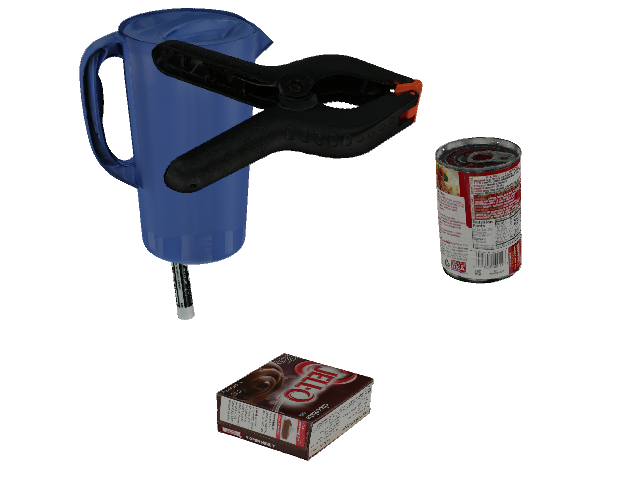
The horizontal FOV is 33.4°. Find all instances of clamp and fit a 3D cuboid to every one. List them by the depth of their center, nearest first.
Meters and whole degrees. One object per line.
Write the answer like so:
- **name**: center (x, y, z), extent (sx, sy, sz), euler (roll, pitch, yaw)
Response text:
- **clamp**: center (-0.022, -0.074, 0.654), extent (0.171, 0.120, 0.039), euler (1, -33, -2)

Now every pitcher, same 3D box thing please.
- **pitcher**: center (-0.140, -0.102, 1.066), extent (0.149, 0.243, 0.144), euler (13, 28, 21)

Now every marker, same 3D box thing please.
- **marker**: center (-0.156, 0.030, 1.182), extent (0.020, 0.121, 0.020), euler (-4, 23, 1)

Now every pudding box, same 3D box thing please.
- **pudding box**: center (-0.020, 0.135, 0.885), extent (0.090, 0.039, 0.113), euler (11, 19, 27)

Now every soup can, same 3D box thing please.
- **soup can**: center (0.130, -0.025, 0.867), extent (0.068, 0.102, 0.068), euler (-5, 25, 2)
